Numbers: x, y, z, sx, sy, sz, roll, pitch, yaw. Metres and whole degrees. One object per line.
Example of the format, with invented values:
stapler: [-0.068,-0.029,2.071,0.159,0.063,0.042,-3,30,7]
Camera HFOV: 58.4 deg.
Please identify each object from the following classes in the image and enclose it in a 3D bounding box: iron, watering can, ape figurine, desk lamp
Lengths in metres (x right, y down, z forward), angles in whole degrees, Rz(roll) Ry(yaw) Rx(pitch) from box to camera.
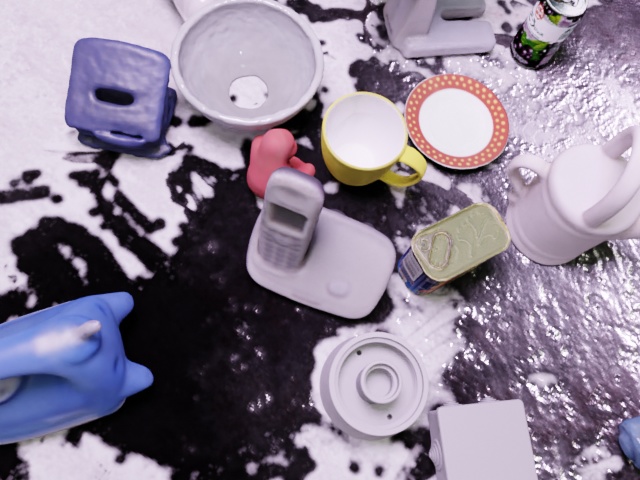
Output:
iron: [-0.289,0.120,0.497,0.258,0.141,0.118,-17,75,-12]
watering can: [0.284,-0.046,0.588,0.173,0.194,0.101,6,71,-4]
ape figurine: [-0.045,-0.087,0.618,0.076,0.092,0.077,-34,79,-15]
desk lamp: [0.128,-0.314,0.647,0.203,0.213,0.118,-7,73,-8]

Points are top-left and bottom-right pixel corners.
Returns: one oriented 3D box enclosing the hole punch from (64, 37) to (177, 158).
hole punch: [-0.213,-0.152,0.620,0.108,0.091,0.101,10,71,-3]

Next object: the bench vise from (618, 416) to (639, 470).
bench vise: [0.413,0.154,0.524,0.208,0.219,0.121,-30,77,-14]

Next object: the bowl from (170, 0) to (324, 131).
bowl: [-0.081,-0.189,0.656,0.167,0.074,0.167,2,72,-6]

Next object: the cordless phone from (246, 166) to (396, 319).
cordless phone: [0.005,0.002,0.545,0.147,0.185,0.094,19,71,0]

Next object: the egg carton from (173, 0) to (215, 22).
egg carton: [-0.140,-0.321,0.695,0.107,0.069,0.150,-29,78,-14]
